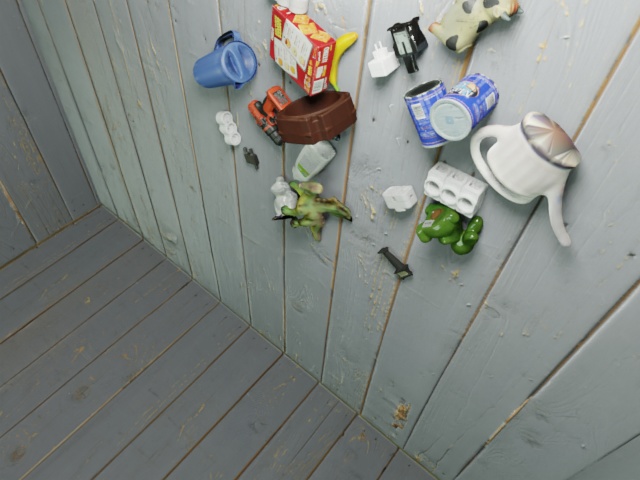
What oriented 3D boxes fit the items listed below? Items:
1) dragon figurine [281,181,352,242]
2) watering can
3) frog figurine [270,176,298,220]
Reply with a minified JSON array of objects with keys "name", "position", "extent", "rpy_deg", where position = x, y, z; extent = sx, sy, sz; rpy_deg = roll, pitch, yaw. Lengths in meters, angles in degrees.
[{"name":"dragon figurine","position":[0.006,-0.094,1.864],"extent":[0.243,0.124,0.402],"rpy_deg":[12,155,34]},{"name":"watering can","position":[0.501,-0.147,1.176],"extent":[0.349,0.105,0.220],"rpy_deg":[45,149,6]},{"name":"frog figurine","position":[-0.132,-0.163,1.985],"extent":[0.136,0.123,0.161],"rpy_deg":[151,115,-66]}]
